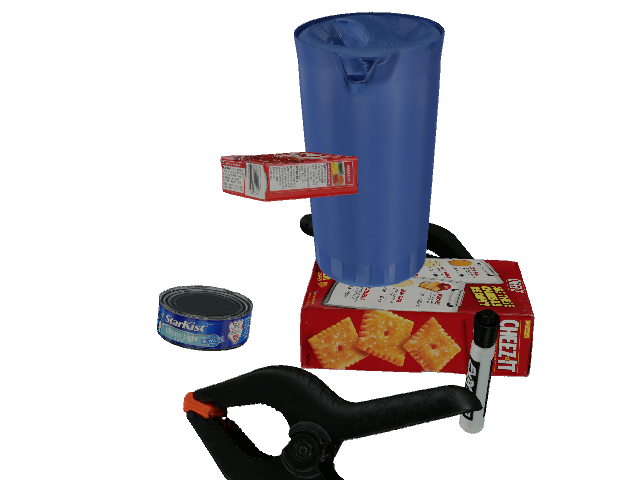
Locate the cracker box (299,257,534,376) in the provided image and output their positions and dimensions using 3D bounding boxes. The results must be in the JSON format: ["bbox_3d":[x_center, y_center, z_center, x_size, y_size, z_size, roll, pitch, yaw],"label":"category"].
[{"bbox_3d":[0.093,0.072,1.054,0.214,0.072,0.164,2,17,4],"label":"cracker box"}]

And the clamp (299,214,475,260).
[{"bbox_3d":[0.089,-0.002,1.266,0.210,0.036,0.164,36,41,25],"label":"clamp"}]

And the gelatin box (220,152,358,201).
[{"bbox_3d":[-0.024,-0.048,0.777,0.073,0.030,0.089,-5,9,-24],"label":"gelatin box"}]

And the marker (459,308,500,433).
[{"bbox_3d":[0.117,0.097,0.785,0.020,0.121,0.020,0,41,0],"label":"marker"}]

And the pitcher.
[{"bbox_3d":[0.048,-0.089,1.003,0.149,0.243,0.145,-19,32,-31],"label":"pitcher"}]

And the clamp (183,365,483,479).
[{"bbox_3d":[-0.001,0.129,0.601,0.172,0.120,0.039,8,-11,24],"label":"clamp"}]

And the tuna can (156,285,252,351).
[{"bbox_3d":[-0.106,0.070,0.970,0.086,0.034,0.086,7,15,-2],"label":"tuna can"}]
